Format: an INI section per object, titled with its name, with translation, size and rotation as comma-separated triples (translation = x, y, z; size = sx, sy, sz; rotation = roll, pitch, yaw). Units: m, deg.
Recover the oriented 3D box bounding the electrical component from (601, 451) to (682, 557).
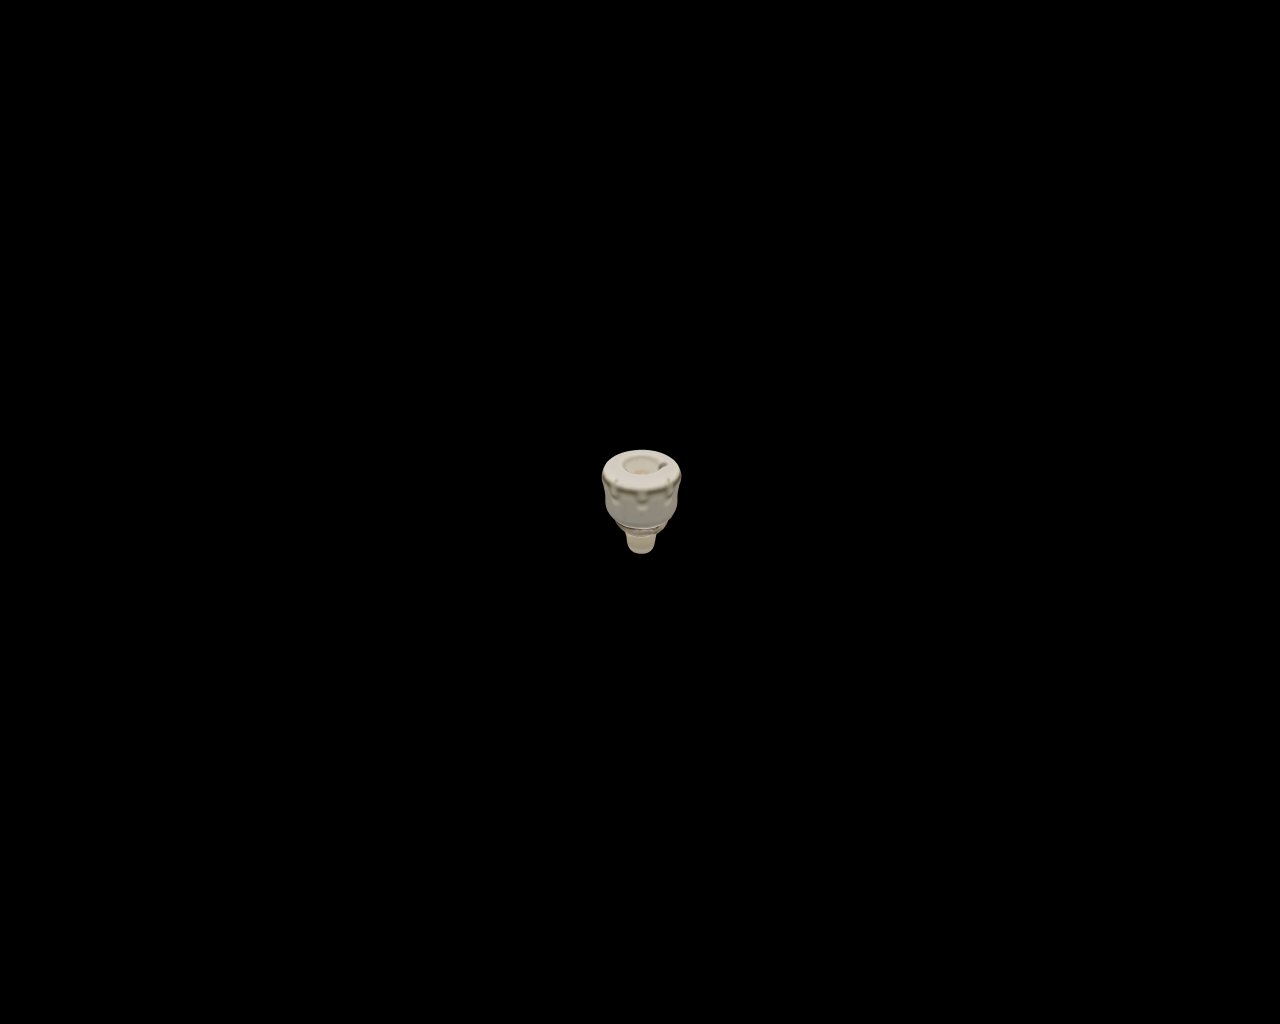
[electrical component]
translation = 0.001, -0.003, 0.650
size = 0.048, 0.062, 0.048
rotation = 0, 31, 0
